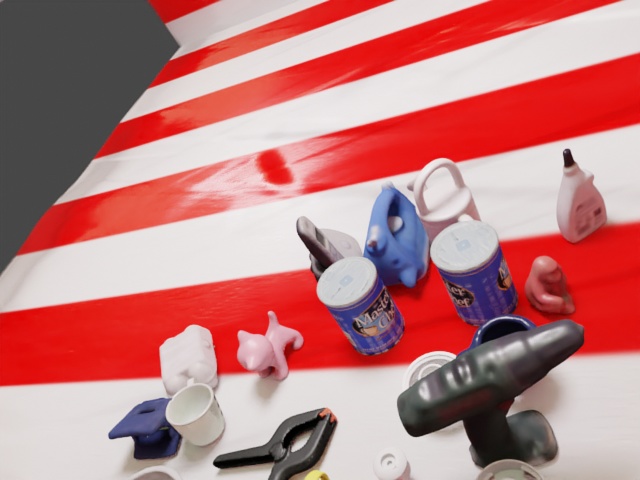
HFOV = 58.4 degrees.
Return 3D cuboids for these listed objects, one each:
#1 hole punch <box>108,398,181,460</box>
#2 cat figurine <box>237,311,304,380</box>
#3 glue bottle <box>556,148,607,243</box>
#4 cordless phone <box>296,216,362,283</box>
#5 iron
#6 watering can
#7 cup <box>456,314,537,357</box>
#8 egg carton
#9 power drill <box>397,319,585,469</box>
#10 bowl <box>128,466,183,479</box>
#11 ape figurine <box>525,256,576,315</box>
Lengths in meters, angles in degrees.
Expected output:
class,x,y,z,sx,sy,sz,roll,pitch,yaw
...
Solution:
class,x,y,z,sx,sy,sz,roll,pitch,yaw
hole punch,-0.304,0.324,1.015,0.108,0.091,0.101,-14,40,22
cat figurine,-0.097,0.186,1.004,0.067,0.118,0.128,-2,46,33
glue bottle,0.404,-0.076,0.902,0.078,0.174,0.037,-33,37,-2
cordless phone,0.010,0.004,1.079,0.094,0.186,0.147,-24,38,10
iron,0.131,-0.029,1.067,0.118,0.142,0.258,-11,42,25
watering can,0.213,-0.059,0.999,0.172,0.195,0.101,16,58,45
cup,0.254,0.170,0.795,0.117,0.095,0.091,-22,38,13
egg carton,-0.249,0.234,1.096,0.107,0.070,0.150,-31,37,1
power drill,0.218,0.198,0.693,0.229,0.209,0.075,-24,38,11
bowl,-0.254,0.437,0.866,0.167,0.075,0.167,-19,39,16
ape figurine,0.342,0.062,0.858,0.075,0.092,0.078,12,55,43
